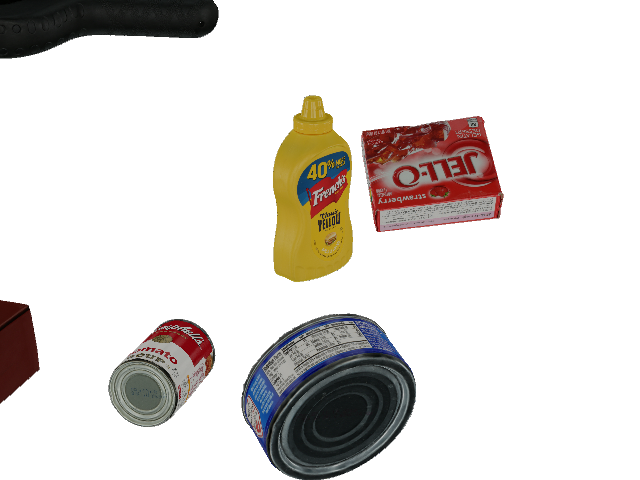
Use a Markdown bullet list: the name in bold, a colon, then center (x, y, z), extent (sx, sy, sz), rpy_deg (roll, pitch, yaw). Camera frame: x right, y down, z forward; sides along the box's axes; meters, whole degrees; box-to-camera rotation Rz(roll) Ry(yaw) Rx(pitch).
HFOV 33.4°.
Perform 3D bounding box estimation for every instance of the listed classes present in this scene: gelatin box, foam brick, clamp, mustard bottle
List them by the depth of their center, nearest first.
- **clamp**: center (-0.159, -0.142, 0.625), extent (0.171, 0.039, 0.120), rpy_deg (-11, 31, -28)
- **foam brick**: center (-0.234, 0.079, 0.713), extent (0.053, 0.051, 0.078), rpy_deg (8, 29, 23)
- **gelatin box**: center (0.077, -0.047, 0.747), extent (0.089, 0.073, 0.030), rpy_deg (-7, -36, 0)
- **mustard bottle**: center (-0.007, -0.058, 1.124), extent (0.096, 0.192, 0.058), rpy_deg (-21, 31, -39)

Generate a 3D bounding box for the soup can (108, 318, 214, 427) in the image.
- **soup can**: center (-0.147, 0.122, 0.995), extent (0.068, 0.068, 0.102), rpy_deg (0, 17, 15)

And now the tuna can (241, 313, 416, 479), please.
- **tuna can**: center (0.005, 0.081, 0.543), extent (0.086, 0.086, 0.034), rpy_deg (0, 34, -31)
